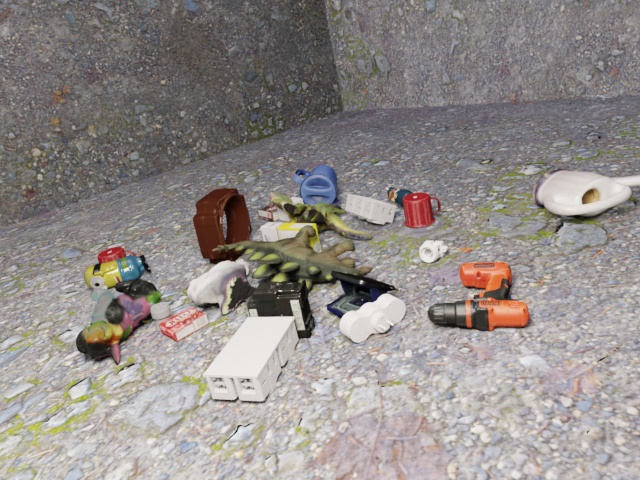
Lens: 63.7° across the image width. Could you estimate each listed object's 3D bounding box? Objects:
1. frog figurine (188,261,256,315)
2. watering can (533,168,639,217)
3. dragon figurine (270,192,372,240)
[{"bbox_3d":[-0.259,0.105,1.273,0.160,0.120,0.140,15,51,31],"label":"frog figurine"},{"bbox_3d":[0.727,-0.136,1.370,0.349,0.102,0.226,-19,21,-17],"label":"watering can"},{"bbox_3d":[0.005,-0.082,1.639,0.412,0.120,0.246,16,26,20],"label":"dragon figurine"}]
